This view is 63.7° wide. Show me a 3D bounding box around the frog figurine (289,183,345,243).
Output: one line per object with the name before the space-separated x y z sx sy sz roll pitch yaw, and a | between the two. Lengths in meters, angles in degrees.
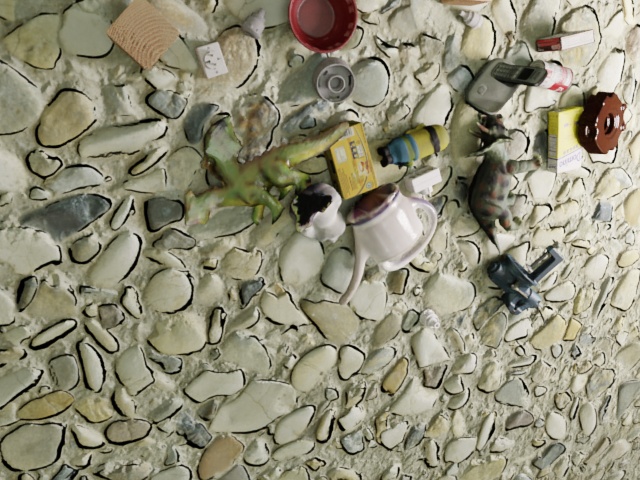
frog figurine | 0.004 -0.063 1.261 0.124 0.137 0.158 31 2 29

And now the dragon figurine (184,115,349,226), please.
dragon figurine | -0.150 -0.176 1.156 0.241 0.409 0.123 39 3 -16

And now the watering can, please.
watering can | 0.144 -0.001 1.312 0.349 0.221 0.105 -38 23 -6
